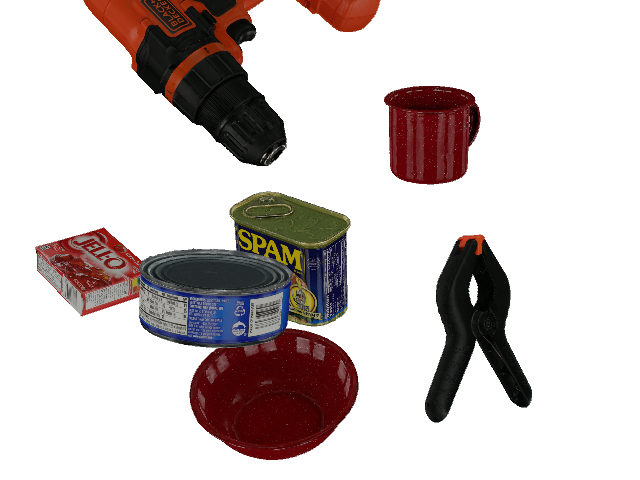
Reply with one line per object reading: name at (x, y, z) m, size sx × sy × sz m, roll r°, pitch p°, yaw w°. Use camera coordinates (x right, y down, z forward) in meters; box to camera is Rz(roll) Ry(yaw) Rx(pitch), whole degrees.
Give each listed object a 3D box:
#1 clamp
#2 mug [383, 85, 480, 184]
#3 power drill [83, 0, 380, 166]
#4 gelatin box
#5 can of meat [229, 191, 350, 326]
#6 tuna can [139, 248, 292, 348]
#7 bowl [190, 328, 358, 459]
clamp at (0.134, 0.083, 0.973) m, size 0.120 × 0.171 × 0.039 m, roll -13°, pitch 3°, yaw -39°
mug at (0.122, -0.112, 1.115) m, size 0.117 × 0.081 × 0.093 m, roll -21°, pitch 30°, yaw -35°
power drill at (-0.044, -0.152, 0.747) m, size 0.187 × 0.184 × 0.057 m, roll -35°, pitch -14°, yaw -35°
gelatin box at (-0.209, 0.026, 0.982) m, size 0.073 × 0.030 × 0.089 m, roll -18°, pitch 40°, yaw -36°
can of meat at (-0.025, 0.016, 0.890) m, size 0.102 × 0.084 × 0.057 m, roll 20°, pitch 36°, yaw 33°
tuna can at (-0.059, 0.032, 0.603) m, size 0.086 × 0.034 × 0.086 m, roll 4°, pitch 14°, yaw -1°
bowl at (-0.042, 0.157, 1.027) m, size 0.162 × 0.055 × 0.162 m, roll -3°, pitch 37°, yaw 2°
